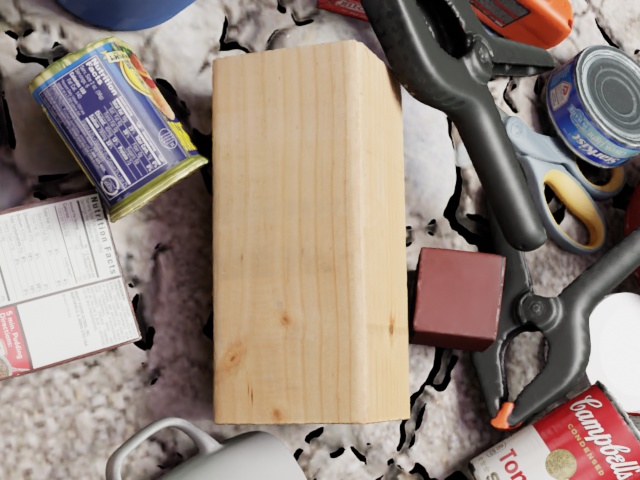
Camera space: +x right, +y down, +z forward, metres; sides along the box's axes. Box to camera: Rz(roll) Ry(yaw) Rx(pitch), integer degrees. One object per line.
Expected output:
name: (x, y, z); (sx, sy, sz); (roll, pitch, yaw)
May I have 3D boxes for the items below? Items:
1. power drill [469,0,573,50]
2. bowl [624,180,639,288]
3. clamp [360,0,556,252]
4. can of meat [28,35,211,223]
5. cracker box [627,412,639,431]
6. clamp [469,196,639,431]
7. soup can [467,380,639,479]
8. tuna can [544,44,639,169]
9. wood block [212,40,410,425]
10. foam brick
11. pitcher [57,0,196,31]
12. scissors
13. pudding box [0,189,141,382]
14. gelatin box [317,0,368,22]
power drill: (0.170, -0.232, 0.769); (0.184, 0.057, 0.187); (30, 69, -17)
bowl: (0.266, 0.001, 0.768); (0.161, 0.055, 0.162); (14, 70, -44)
clamp: (0.089, -0.097, 0.659); (0.209, 0.036, 0.164); (33, 51, -41)
can of meat: (-0.108, -0.061, 0.585); (0.057, 0.102, 0.084); (-33, 96, 1)
cracker box: (0.218, 0.249, 0.717); (0.164, 0.072, 0.213); (43, 68, -14)
clamp: (0.156, 0.045, 0.705); (0.039, 0.120, 0.171); (26, 72, -61)
soup can: (0.154, 0.145, 0.681); (0.102, 0.068, 0.068); (-33, 99, 4)
tuna can: (0.205, -0.097, 0.766); (0.086, 0.034, 0.086); (13, 61, -26)
wood block: (-0.004, 0.001, 0.615); (0.090, 0.090, 0.206); (19, 69, -68)
foam brick: (0.084, 0.039, 0.669); (0.051, 0.078, 0.053); (7, 78, 4)
pitcher: (-0.082, -0.187, 0.534); (0.149, 0.243, 0.145); (25, 73, -21)
scissors: (0.153, -0.082, 0.762); (0.096, 0.016, 0.201); (-39, 100, -26)
pudding box: (-0.163, 0.028, 0.581); (0.113, 0.039, 0.090); (-15, 89, -29)
gelatin box: (0.041, -0.190, 0.714); (0.073, 0.030, 0.089); (12, 77, -24)
